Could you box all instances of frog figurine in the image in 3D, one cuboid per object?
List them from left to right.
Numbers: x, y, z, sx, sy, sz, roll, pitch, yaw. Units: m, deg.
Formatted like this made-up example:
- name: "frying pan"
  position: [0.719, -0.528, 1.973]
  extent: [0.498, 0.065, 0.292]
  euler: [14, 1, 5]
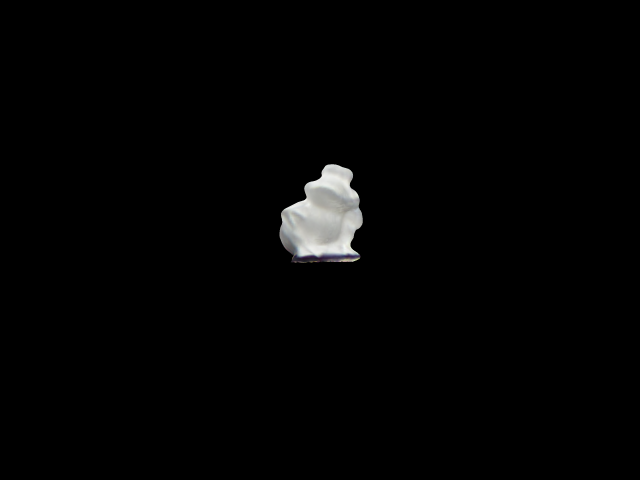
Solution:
- name: "frog figurine"
  position: [0.003, -0.043, 0.850]
  extent: [0.137, 0.160, 0.122]
  euler: [0, -3, 0]
